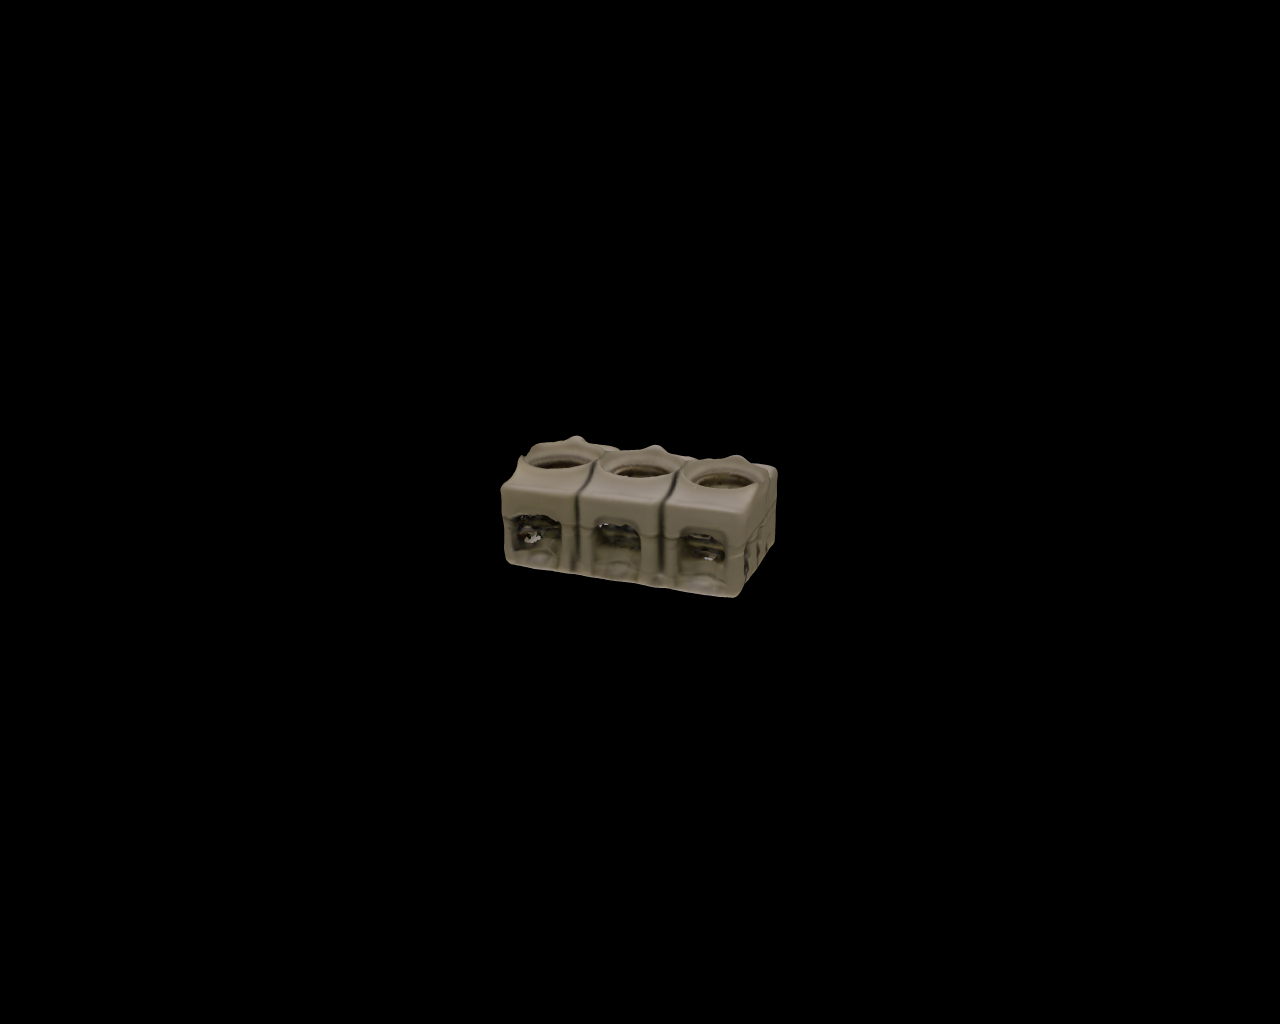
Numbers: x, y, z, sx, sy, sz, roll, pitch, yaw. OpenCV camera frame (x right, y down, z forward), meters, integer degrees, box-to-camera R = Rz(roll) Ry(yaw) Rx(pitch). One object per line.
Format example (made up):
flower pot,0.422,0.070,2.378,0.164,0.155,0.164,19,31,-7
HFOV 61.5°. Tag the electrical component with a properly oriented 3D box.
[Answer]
electrical component,0.001,-0.003,0.650,0.150,0.061,0.090,8,24,18
